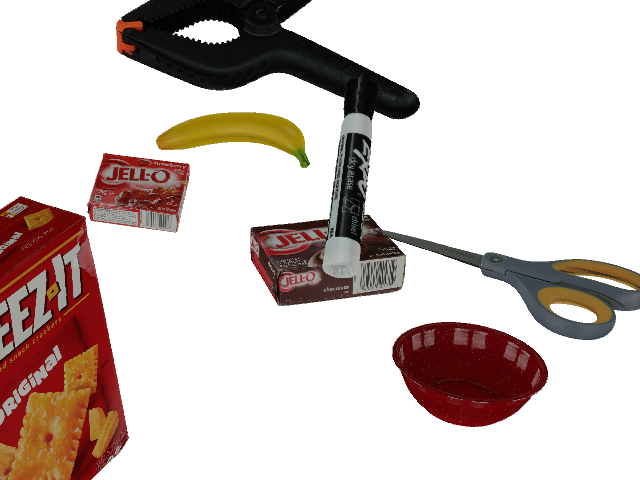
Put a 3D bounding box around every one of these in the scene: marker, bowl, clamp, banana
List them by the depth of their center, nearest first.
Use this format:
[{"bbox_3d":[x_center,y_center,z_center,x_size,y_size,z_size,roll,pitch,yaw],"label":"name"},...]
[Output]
[{"bbox_3d":[0.017,-0.038,0.575,0.020,0.121,0.020,6,-27,3],"label":"marker"},{"bbox_3d":[-0.036,-0.143,0.754,0.209,0.164,0.036,-12,-27,-14],"label":"clamp"},{"bbox_3d":[0.153,0.147,1.116,0.162,0.055,0.162,4,24,-2],"label":"bowl"},{"bbox_3d":[-0.101,-0.130,1.309,0.198,0.037,0.069,7,40,15],"label":"banana"}]

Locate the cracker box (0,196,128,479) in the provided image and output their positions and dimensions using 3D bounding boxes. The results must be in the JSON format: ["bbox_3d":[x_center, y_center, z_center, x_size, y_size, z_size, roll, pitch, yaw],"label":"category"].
[{"bbox_3d":[-0.218,0.103,0.744,0.072,0.214,0.164,14,37,25],"label":"cracker box"}]

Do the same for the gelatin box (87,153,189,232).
[{"bbox_3d":[-0.180,-0.049,1.060,0.089,0.073,0.030,8,-43,-2],"label":"gelatin box"}]

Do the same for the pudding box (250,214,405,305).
[{"bbox_3d":[0.004,0.015,0.906,0.113,0.039,0.090,-5,26,-17],"label":"pudding box"}]

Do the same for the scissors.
[{"bbox_3d":[0.126,0.028,0.746,0.202,0.016,0.096,8,30,18],"label":"scissors"}]
